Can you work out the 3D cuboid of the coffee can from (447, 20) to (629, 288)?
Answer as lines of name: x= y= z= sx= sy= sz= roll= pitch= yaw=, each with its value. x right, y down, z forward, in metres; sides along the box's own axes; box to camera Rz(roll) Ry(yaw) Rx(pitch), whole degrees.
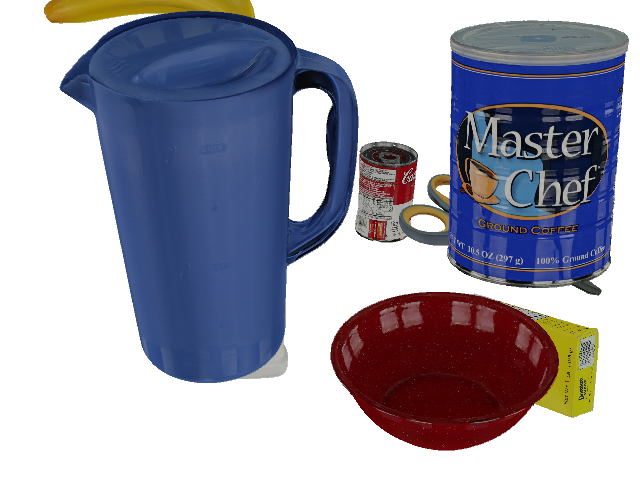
coffee can: x=0.129 y=-0.055 z=0.650 sx=0.103 sy=0.140 sz=0.103 roll=-2 pitch=21 yaw=0

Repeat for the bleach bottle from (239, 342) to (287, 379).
bleach bottle: x=-0.072 y=-0.004 z=0.933 sx=0.102 sy=0.251 sz=0.068 roll=0 pitch=21 yaw=-12

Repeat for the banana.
banana: x=-0.136 y=-0.202 z=0.907 sx=0.198 sy=0.069 sz=0.037 roll=10 pitch=-42 yaw=16

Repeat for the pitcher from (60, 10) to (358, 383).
pitcher: x=-0.070 y=-0.024 z=0.731 sx=0.149 sy=0.243 sz=0.144 roll=26 pitch=43 yaw=32

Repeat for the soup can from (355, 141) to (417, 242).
soup can: x=0.076 y=-0.057 z=1.259 sx=0.068 sy=0.102 sz=0.068 roll=3 pitch=27 yaw=-2

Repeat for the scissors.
scissors: x=0.148 y=0.005 z=0.955 sx=0.096 sy=0.016 sz=0.202 roll=-25 pitch=46 yaw=-18

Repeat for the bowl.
bowl: x=0.088 y=0.101 z=0.771 sx=0.162 sy=0.055 sz=0.162 roll=-1 pitch=30 yaw=0

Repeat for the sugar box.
sugar box: x=0.220 y=0.124 z=1.179 sx=0.048 sy=0.093 sz=0.177 roll=-9 pitch=16 yaw=-42
